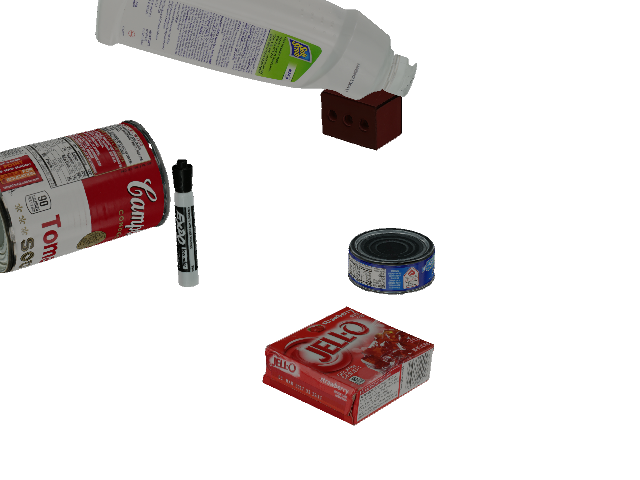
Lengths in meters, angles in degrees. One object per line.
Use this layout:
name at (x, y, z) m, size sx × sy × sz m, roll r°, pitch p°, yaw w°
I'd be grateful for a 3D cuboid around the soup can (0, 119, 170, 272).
soup can at (-0.150, -0.027, 0.631) m, size 0.102 × 0.068 × 0.069 m, roll -20°, pitch 11°, yaw -32°

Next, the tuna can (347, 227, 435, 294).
tuna can at (0.070, 0.019, 1.047) m, size 0.086 × 0.034 × 0.086 m, roll -1°, pitch 24°, yaw 0°

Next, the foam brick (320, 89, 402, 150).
foam brick at (0.045, -0.141, 1.181) m, size 0.078 × 0.053 × 0.051 m, roll 20°, pitch 38°, yaw 34°

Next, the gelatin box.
gelatin box at (0.019, 0.078, 0.685) m, size 0.073 × 0.030 × 0.089 m, roll 22°, pitch 26°, yaw 33°

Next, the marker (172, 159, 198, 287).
marker at (-0.124, -0.016, 0.981) m, size 0.020 × 0.121 × 0.020 m, roll -1°, pitch 22°, yaw 0°

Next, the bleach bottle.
bleach bottle at (-0.048, -0.164, 0.849) m, size 0.250 × 0.068 × 0.103 m, roll 19°, pitch -29°, yaw -6°
